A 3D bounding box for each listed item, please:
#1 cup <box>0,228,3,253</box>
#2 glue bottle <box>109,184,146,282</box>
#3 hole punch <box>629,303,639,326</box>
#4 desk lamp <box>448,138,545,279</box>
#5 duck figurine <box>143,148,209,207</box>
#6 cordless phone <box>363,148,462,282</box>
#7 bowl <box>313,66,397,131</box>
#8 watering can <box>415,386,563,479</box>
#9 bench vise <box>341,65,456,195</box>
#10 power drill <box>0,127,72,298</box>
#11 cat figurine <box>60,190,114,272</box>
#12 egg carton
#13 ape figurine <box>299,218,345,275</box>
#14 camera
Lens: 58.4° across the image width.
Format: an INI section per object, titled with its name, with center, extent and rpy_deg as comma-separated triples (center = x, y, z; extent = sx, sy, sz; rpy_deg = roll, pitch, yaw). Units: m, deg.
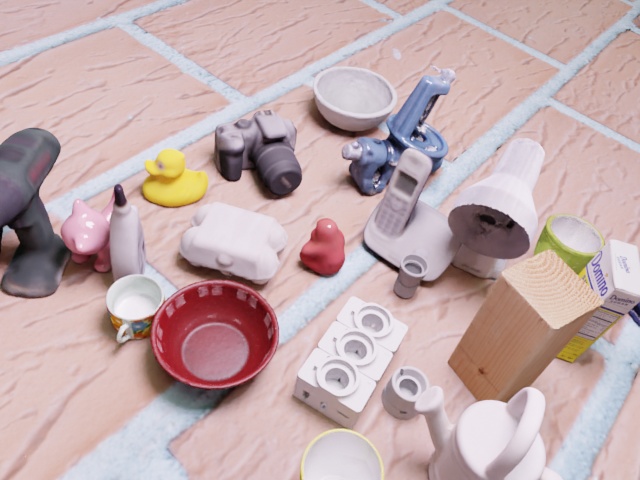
[cup]
center = -0.481, -0.005, 0.766
extent = 0.118, 0.095, 0.091
rpy_deg = -5, 50, -15
[glue bottle]
center = -0.259, -0.010, 0.764
extent = 0.037, 0.173, 0.078
rpy_deg = 3, 49, -8
[hole punch]
center = 0.540, 0.079, 0.907
extent = 0.101, 0.091, 0.108
rpy_deg = -12, 53, -21
[desk lamp]
center = 0.264, -0.038, 0.870
extent = 0.117, 0.213, 0.203
rpy_deg = 26, 49, 12
[duck figurine]
center = -0.231, -0.107, 0.913
extent = 0.105, 0.086, 0.077
rpy_deg = -2, 50, -13
[cordless phone]
center = 0.153, -0.038, 0.866
extent = 0.147, 0.185, 0.094
rpy_deg = 31, 50, 16
[bowl]
center = 0.063, -0.265, 1.121
extent = 0.167, 0.075, 0.167
rpy_deg = 6, 48, -6
[watering can]
center = 0.187, 0.228, 0.633
extent = 0.173, 0.194, 0.101
rpy_deg = 12, 48, -1
[bench vise]
center = 0.146, -0.177, 0.963
extent = 0.208, 0.220, 0.121
rpy_deg = -32, 62, -33
[power drill]
center = -0.381, -0.024, 0.727
extent = 0.075, 0.208, 0.229
rpy_deg = 5, 48, -7
[cat figurine]
center = -0.311, -0.019, 0.798
extent = 0.067, 0.118, 0.128
rpy_deg = 21, 48, 7
[egg carton]
center = -0.127, 0.006, 0.847
extent = 0.150, 0.069, 0.107
rpy_deg = 15, 48, 2
[ape figurine]
center = 0.008, 0.003, 0.862
extent = 0.078, 0.092, 0.076
rpy_deg = -15, 54, -23
[camera]
center = -0.094, -0.146, 0.966
extent = 0.143, 0.101, 0.136
rpy_deg = -12, 53, -21
